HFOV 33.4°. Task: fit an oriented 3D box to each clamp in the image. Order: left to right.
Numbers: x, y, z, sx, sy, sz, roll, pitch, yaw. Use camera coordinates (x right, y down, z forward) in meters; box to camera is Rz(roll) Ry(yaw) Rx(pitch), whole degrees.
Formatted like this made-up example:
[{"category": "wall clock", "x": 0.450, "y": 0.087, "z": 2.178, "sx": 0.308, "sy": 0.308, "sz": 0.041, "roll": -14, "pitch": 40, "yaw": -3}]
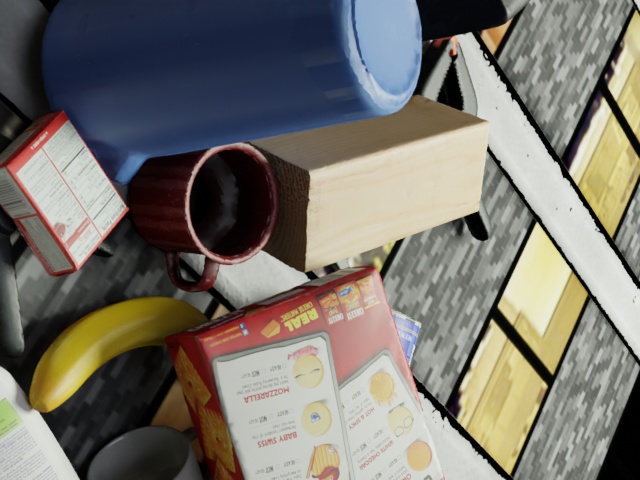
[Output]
[{"category": "clamp", "x": -0.220, "y": -0.006, "z": 0.722, "sx": 0.171, "sy": 0.039, "sz": 0.120, "roll": 52, "pitch": 46, "yaw": -32}, {"category": "clamp", "x": 0.111, "y": -0.093, "z": 1.049, "sx": 0.164, "sy": 0.036, "sz": 0.210, "roll": -9, "pitch": 101, "yaw": -42}]

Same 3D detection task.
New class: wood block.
[{"category": "wood block", "x": 0.038, "y": -0.053, "z": 0.902, "sx": 0.205, "sy": 0.091, "sz": 0.090, "roll": -19, "pitch": 123, "yaw": -38}]

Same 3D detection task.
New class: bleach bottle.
[{"category": "bleach bottle", "x": -0.225, "y": 0.135, "z": 0.718, "sx": 0.102, "sy": 0.068, "sz": 0.251, "roll": -35, "pitch": 115, "yaw": -39}]

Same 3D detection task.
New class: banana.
[{"category": "banana", "x": -0.142, "y": 0.077, "z": 0.791, "sx": 0.197, "sy": 0.070, "sz": 0.037, "roll": -8, "pitch": 143, "yaw": -51}]

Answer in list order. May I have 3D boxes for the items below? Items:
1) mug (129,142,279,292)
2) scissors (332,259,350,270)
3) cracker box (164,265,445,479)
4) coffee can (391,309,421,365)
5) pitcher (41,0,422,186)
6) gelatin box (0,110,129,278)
[{"category": "mug", "x": -0.093, "y": -0.018, "z": 0.819, "sx": 0.093, "sy": 0.082, "sz": 0.117, "roll": 5, "pitch": 90, "yaw": -45}, {"category": "scissors", "x": -0.006, "y": 0.001, "z": 0.955, "sx": 0.096, "sy": 0.016, "sz": 0.202, "roll": -26, "pitch": 111, "yaw": -39}, {"category": "cracker box", "x": -0.005, "y": 0.145, "z": 0.818, "sx": 0.163, "sy": 0.072, "sz": 0.214, "roll": -21, "pitch": 96, "yaw": -29}, {"category": "coffee can", "x": 0.022, "y": 0.128, "z": 0.933, "sx": 0.102, "sy": 0.103, "sz": 0.140, "roll": 26, "pitch": 75, "yaw": -43}, {"category": "pitcher", "x": -0.059, "y": -0.137, "z": 0.723, "sx": 0.144, "sy": 0.243, "sz": 0.149, "roll": -54, "pitch": 131, "yaw": -45}, {"category": "gelatin box", "x": -0.178, "y": -0.031, "z": 0.724, "sx": 0.089, "sy": 0.030, "sz": 0.073, "roll": 61, "pitch": 35, "yaw": -26}]
